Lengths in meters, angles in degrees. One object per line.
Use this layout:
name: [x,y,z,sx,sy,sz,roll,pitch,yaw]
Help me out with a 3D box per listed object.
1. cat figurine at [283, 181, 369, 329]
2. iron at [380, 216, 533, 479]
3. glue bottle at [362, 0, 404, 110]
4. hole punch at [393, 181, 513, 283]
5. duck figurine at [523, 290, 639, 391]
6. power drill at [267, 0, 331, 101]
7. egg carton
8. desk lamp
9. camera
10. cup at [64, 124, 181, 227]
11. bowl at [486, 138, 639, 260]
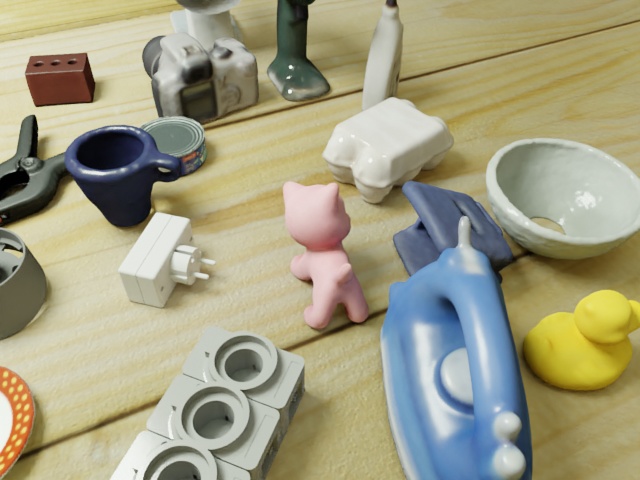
cat figurine: [0.005,0.002,0.546,0.067,0.118,0.127,-12,48,-13]
iron: [0.117,0.111,0.431,0.118,0.141,0.258,-1,46,-3]
glue bottle: [0.088,-0.253,0.754,0.037,0.173,0.078,17,48,14]
hole punch: [0.136,-0.009,0.581,0.101,0.091,0.108,-12,48,-13]
duck figurine: [0.236,0.080,0.503,0.104,0.086,0.077,-9,47,-11]
power drill: [-0.028,-0.303,0.772,0.076,0.208,0.229,-17,49,-18]
egg carton: [0.082,-0.112,0.691,0.151,0.069,0.107,-33,56,-29]
desk lamp: [-0.174,-0.380,0.836,0.118,0.214,0.202,-15,49,-16]
camera: [-0.174,-0.237,0.778,0.143,0.101,0.136,-26,52,-24]
cup: [-0.200,-0.060,0.613,0.117,0.095,0.091,7,47,4]
bowl: [0.257,-0.034,0.621,0.167,0.075,0.167,1,46,-1]
